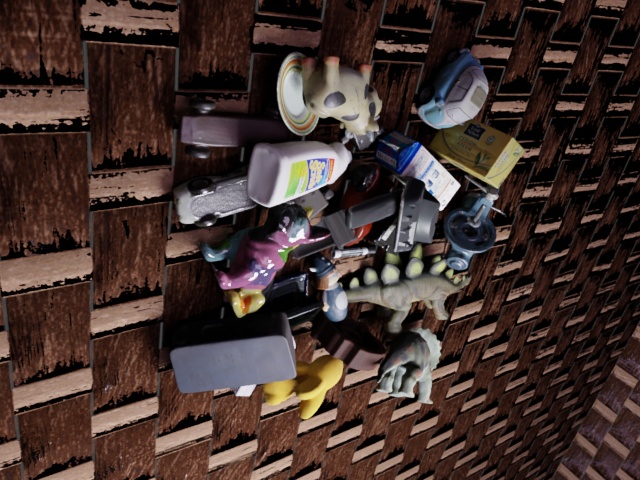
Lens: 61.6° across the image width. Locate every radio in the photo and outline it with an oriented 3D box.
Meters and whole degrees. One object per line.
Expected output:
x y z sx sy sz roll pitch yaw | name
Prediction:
-0.165 0.214 1.027 0.230 0.073 0.130 -8 126 -2 | radio

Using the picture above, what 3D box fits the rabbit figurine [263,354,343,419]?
-0.035 0.289 1.153 0.173 0.162 0.121 -7 122 1 | rabbit figurine

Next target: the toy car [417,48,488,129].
0.279 -0.289 1.067 0.109 0.103 0.161 23 105 -46 | toy car

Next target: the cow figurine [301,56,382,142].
0.045 -0.237 0.919 0.195 0.086 0.127 -9 110 -53 | cow figurine

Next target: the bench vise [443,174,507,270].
0.354 -0.054 1.218 0.223 0.129 0.240 -52 166 -30 | bench vise

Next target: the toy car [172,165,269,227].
-0.149 -0.080 0.913 0.202 0.056 0.073 -20 123 -28 | toy car

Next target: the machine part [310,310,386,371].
0.062 0.223 1.209 0.179 0.180 0.056 21 106 -44 | machine part

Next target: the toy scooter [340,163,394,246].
0.094 -0.073 1.094 0.135 0.075 0.183 -14 133 -50 | toy scooter

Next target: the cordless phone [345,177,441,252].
0.132 -0.032 1.050 0.184 0.089 0.146 -18 137 -20 | cordless phone

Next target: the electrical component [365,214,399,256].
0.164 -0.030 1.183 0.115 0.058 0.134 -53 144 7 | electrical component

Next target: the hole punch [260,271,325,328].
-0.067 0.133 1.117 0.142 0.092 0.115 -20 159 -30 | hole punch

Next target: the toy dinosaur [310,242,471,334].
0.188 0.113 1.281 0.471 0.105 0.198 -10 117 -27 | toy dinosaur

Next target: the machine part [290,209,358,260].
-0.002 -0.003 1.048 0.139 0.039 0.084 -23 107 12 | machine part

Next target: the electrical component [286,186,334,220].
-0.024 -0.072 1.027 0.102 0.045 0.078 -45 108 -6 | electrical component

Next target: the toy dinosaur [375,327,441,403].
0.217 0.288 1.314 0.404 0.131 0.192 53 45 -64 | toy dinosaur

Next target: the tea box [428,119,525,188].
0.322 -0.190 1.119 0.068 0.170 0.098 23 101 -44 | tea box

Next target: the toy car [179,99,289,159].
-0.135 -0.176 0.857 0.202 0.053 0.089 -7 119 -40 | toy car

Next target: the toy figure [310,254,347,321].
0.022 0.098 1.132 0.058 0.064 0.154 -7 118 13 | toy figure

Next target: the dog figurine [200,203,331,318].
-0.088 0.026 0.970 0.219 0.109 0.191 -27 139 -8 | dog figurine

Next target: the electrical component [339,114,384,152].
0.080 -0.202 1.029 0.094 0.021 0.063 -38 136 -11 | electrical component
